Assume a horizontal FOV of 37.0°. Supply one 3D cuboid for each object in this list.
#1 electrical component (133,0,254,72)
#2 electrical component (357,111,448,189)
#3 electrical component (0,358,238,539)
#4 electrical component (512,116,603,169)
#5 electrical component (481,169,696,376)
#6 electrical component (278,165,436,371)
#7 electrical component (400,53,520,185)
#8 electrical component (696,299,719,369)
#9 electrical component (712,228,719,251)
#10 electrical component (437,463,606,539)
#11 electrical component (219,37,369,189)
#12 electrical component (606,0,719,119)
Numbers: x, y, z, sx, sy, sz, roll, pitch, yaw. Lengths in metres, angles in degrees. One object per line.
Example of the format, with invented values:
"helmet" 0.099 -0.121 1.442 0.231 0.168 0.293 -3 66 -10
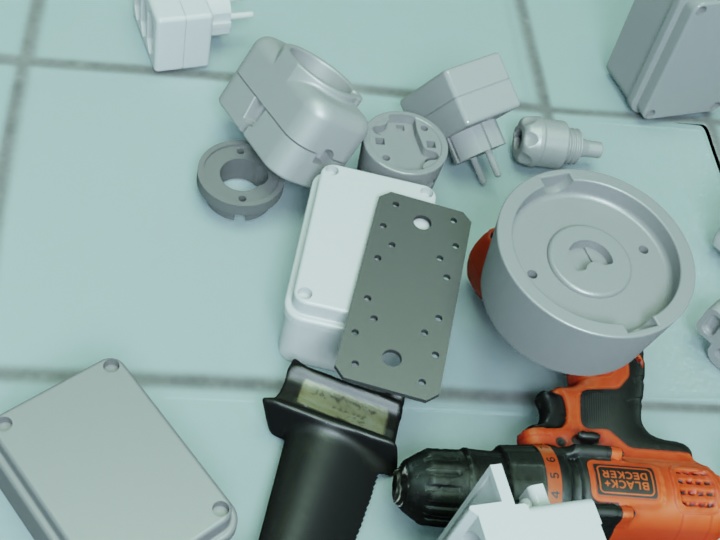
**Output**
"electrical component" -0.114 -0.182 0.753 0.077 0.047 0.065 -11 57 -21
"electrical component" 0.025 -0.067 0.698 0.055 0.047 0.055 6 52 -8
"electrical component" -0.121 0.108 0.525 0.078 0.057 0.113 -29 64 -30
"electrical component" 0.139 -0.087 0.748 0.061 0.035 0.035 6 52 -12
"electrical component" 0.118 0.006 0.582 0.108 0.060 0.108 6 54 -9
"electrical component" 0.000 0.000 0.635 0.078 0.057 0.113 13 52 -3
"electrical component" 0.074 -0.095 0.725 0.047 0.066 0.076 -23 91 -27
"electrical component" 0.258 0.041 0.664 0.057 0.058 0.078 -34 67 -29
"electrical component" 0.292 -0.011 0.708 0.062 0.061 0.096 -26 63 -27
"electrical component" 0.066 0.151 0.494 0.063 0.121 0.078 -3 54 -19
"electrical component" -0.040 -0.103 0.684 0.054 0.059 0.095 16 28 -45
"electrical component" 0.240 -0.170 0.785 0.078 0.113 0.057 -9 53 -19
